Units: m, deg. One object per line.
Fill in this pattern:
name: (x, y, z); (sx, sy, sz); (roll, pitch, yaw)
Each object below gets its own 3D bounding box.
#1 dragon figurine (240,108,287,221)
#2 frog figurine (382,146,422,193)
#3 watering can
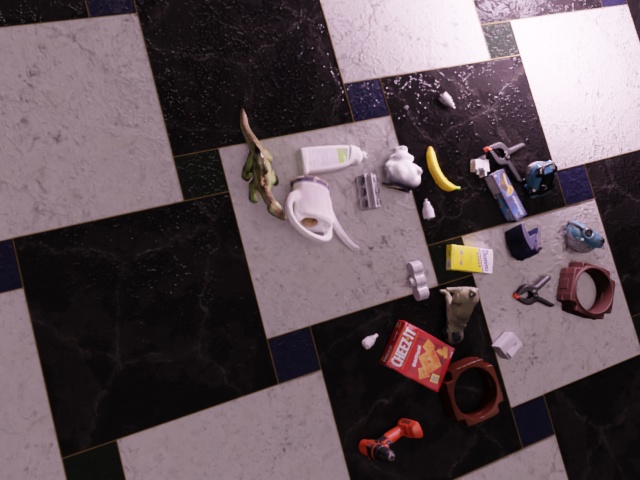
dragon figurine: (-0.191, -0.250, 1.634); (0.123, 0.242, 0.410); (-19, 90, -12)
frog figurine: (0.298, -0.257, 1.837); (0.137, 0.122, 0.159); (13, 91, 5)
watering can: (0.005, -0.087, 1.722); (0.345, 0.103, 0.229); (22, 53, -43)
